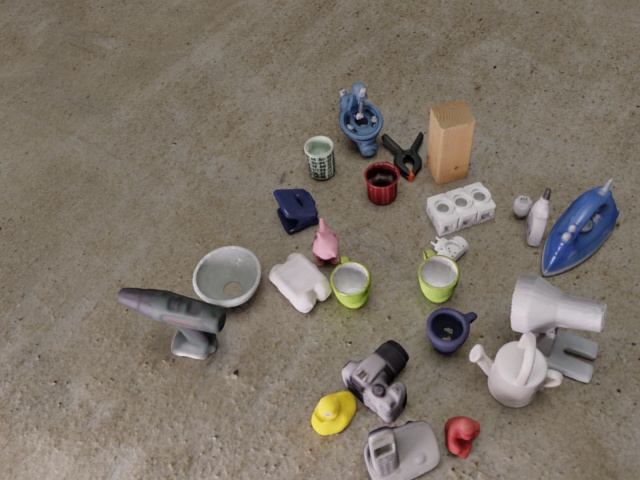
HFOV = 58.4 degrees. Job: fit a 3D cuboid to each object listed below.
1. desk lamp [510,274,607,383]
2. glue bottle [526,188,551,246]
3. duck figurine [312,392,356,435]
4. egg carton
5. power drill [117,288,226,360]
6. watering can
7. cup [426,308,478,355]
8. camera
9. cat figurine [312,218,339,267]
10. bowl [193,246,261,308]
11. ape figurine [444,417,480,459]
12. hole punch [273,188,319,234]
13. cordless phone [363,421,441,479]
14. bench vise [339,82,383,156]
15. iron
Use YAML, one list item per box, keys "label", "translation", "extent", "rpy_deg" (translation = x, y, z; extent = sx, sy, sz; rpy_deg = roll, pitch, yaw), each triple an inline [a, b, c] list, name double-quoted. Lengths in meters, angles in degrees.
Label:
- label: "desk lamp"
  translation: [0.485, 0.173, 1.174]
  extent: [0.202, 0.214, 0.118]
  rpy_deg: [18, 58, 19]
- label: "glue bottle"
  translation: [0.525, -0.062, 1.364]
  extent: [0.037, 0.173, 0.078]
  rpy_deg: [5, 55, 11]
- label: "duck figurine"
  translation: [0.027, 0.347, 1.181]
  extent: [0.105, 0.086, 0.077]
  rpy_deg: [-35, 58, -17]
- label: "egg carton"
  translation: [-0.047, 0.101, 1.376]
  extent: [0.107, 0.069, 0.150]
  rpy_deg: [-36, 58, -18]
- label: "power drill"
  translation: [-0.310, 0.182, 1.261]
  extent: [0.229, 0.209, 0.075]
  rpy_deg: [6, 55, 11]
- label: "watering can"
  translation: [0.390, 0.254, 1.139]
  extent: [0.173, 0.194, 0.101]
  rpy_deg: [-7, 54, 2]
- label: "cup"
  translation: [0.287, 0.202, 1.249]
  extent: [0.118, 0.095, 0.091]
  rpy_deg: [-24, 55, -11]
- label: "camera"
  translation: [0.135, 0.283, 1.205]
  extent: [0.137, 0.101, 0.142]
  rpy_deg: [-41, 60, -21]
- label: "cat figurine"
  translation: [0.013, 0.005, 1.408]
  extent: [0.067, 0.118, 0.127]
  rpy_deg: [-7, 54, 2]
- label: "bowl"
  translation: [-0.219, 0.101, 1.392]
  extent: [0.167, 0.075, 0.167]
  rpy_deg: [-3, 54, 4]
- label: "ape figurine"
  translation: [0.282, 0.377, 1.126]
  extent: [0.078, 0.092, 0.076]
  rpy_deg: [-22, 55, -9]
- label: "hole punch"
  translation: [-0.062, -0.089, 1.501]
  extent: [0.101, 0.091, 0.108]
  rpy_deg: [-23, 55, -10]
- label: "cordless phone"
  translation: [0.153, 0.386, 1.076]
  extent: [0.147, 0.185, 0.094]
  rpy_deg: [-22, 55, -9]
- label: "bench vise"
  translation: [0.092, -0.366, 1.602]
  extent: [0.122, 0.220, 0.206]
  rpy_deg: [-35, 58, -17]
- label: "iron"
  translation: [0.612, -0.032, 1.352]
  extent: [0.118, 0.142, 0.259]
  rpy_deg: [35, 65, 27]
